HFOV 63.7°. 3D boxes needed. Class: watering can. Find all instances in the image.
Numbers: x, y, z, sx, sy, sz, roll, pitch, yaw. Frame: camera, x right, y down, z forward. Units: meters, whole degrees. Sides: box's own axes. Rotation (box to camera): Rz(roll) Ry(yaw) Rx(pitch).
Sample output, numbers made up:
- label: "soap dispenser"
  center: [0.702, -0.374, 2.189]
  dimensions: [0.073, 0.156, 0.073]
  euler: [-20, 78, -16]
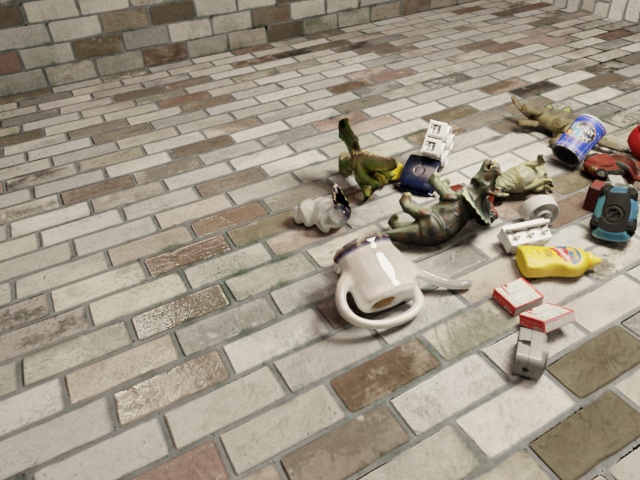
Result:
- label: "watering can"
  center: [0.176, 0.082, 1.208]
  dimensions: [0.350, 0.102, 0.228]
  euler: [-15, 63, -26]

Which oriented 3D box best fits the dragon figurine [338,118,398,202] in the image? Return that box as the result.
- label: "dragon figurine"
  center: [0.119, -0.253, 1.528]
  dimensions: [0.123, 0.405, 0.244]
  euler: [-34, 84, -13]

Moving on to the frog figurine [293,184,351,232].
- label: "frog figurine"
  center: [0.004, -0.074, 1.472]
  dimensions: [0.158, 0.121, 0.141]
  euler: [-33, 41, 21]
